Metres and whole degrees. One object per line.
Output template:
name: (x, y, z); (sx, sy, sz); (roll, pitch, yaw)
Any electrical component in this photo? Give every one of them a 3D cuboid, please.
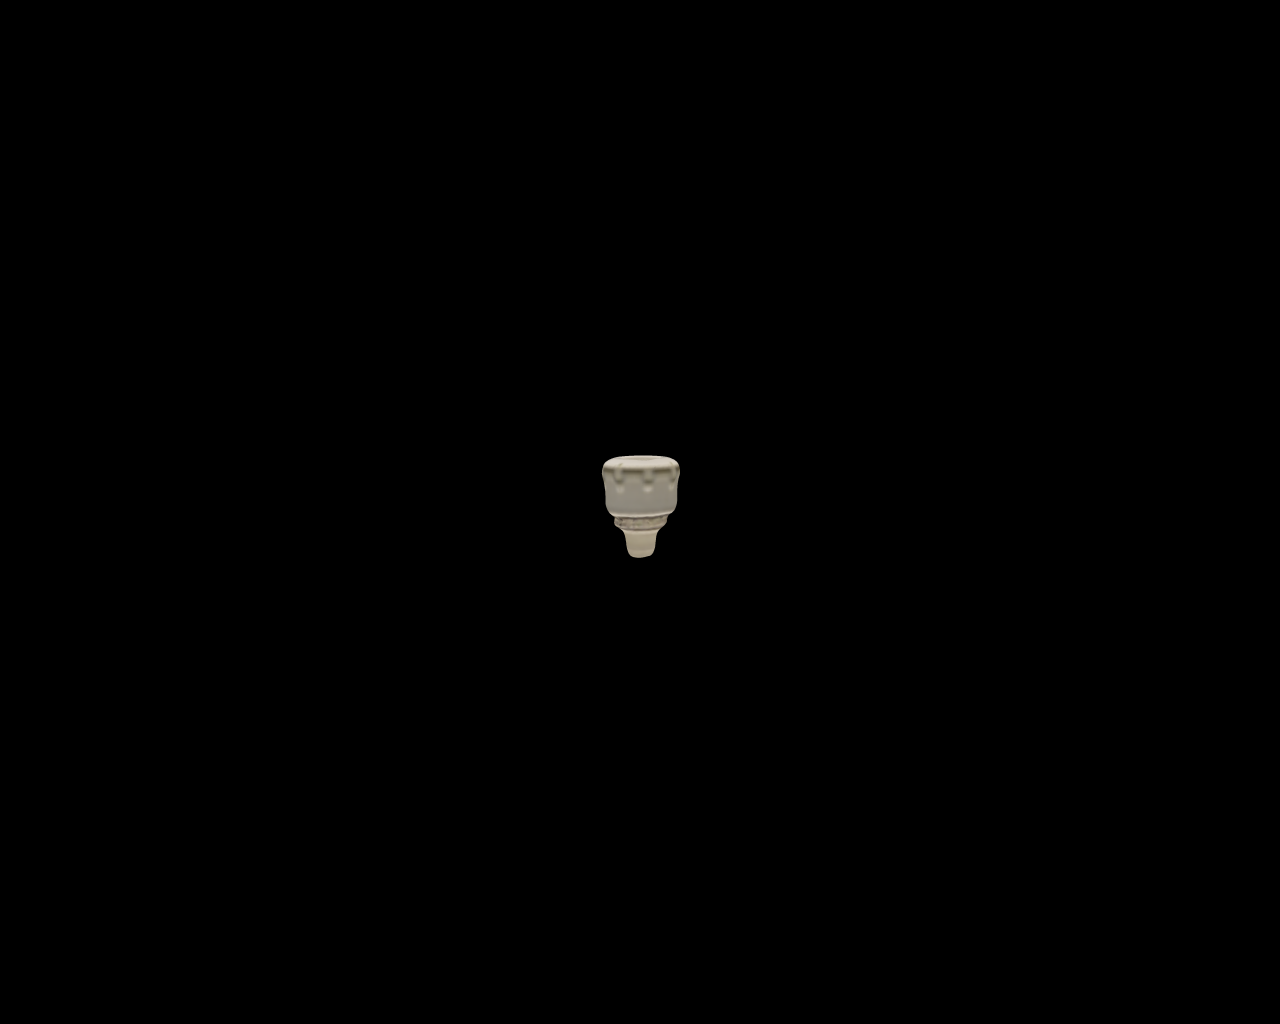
electrical component: (0.001, -0.003, 0.650); (0.048, 0.062, 0.048); (0, 7, 0)
